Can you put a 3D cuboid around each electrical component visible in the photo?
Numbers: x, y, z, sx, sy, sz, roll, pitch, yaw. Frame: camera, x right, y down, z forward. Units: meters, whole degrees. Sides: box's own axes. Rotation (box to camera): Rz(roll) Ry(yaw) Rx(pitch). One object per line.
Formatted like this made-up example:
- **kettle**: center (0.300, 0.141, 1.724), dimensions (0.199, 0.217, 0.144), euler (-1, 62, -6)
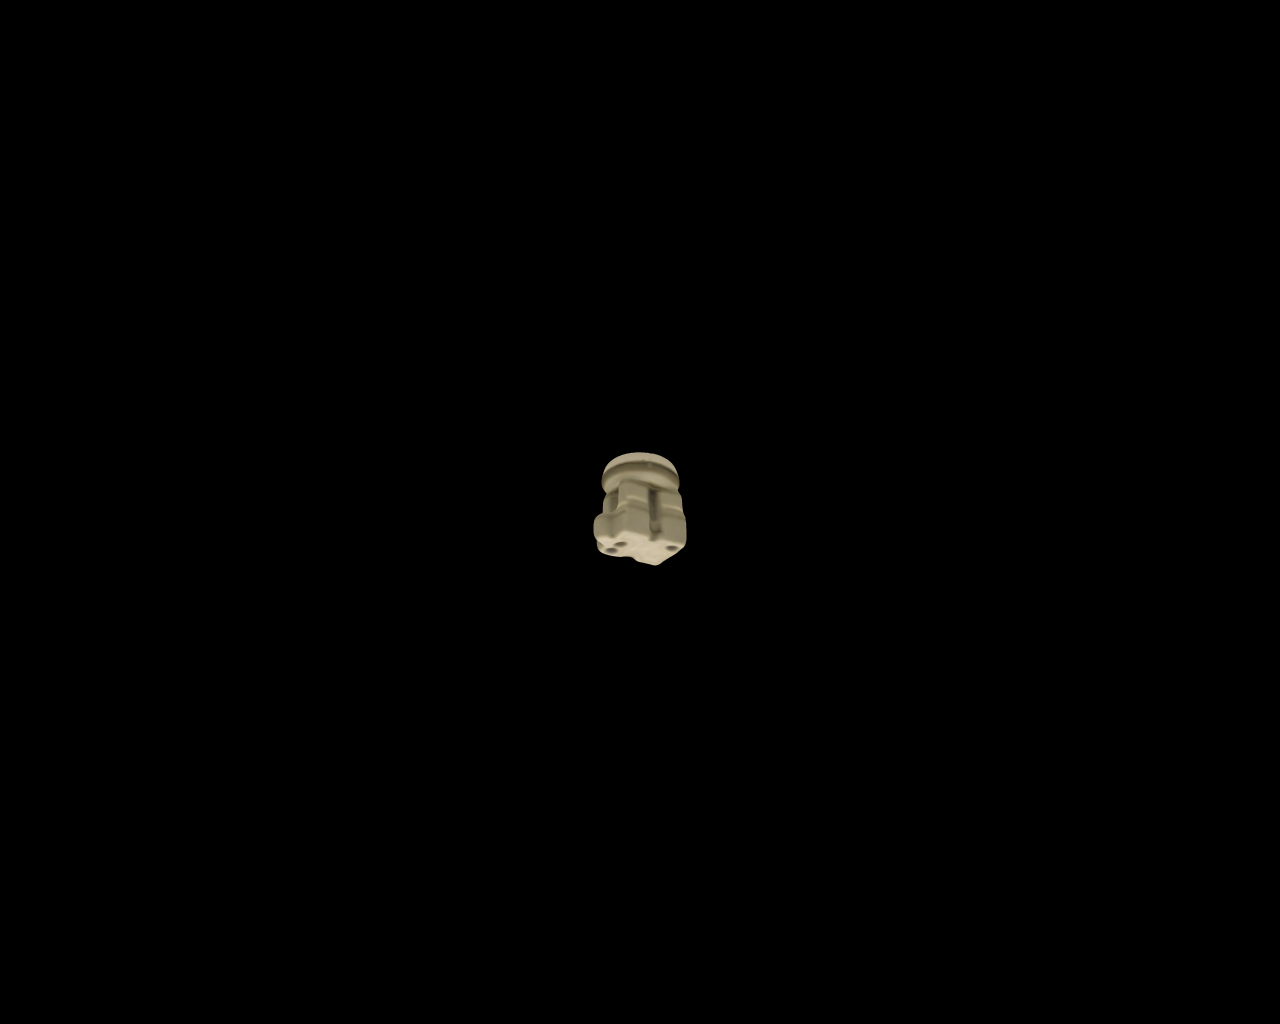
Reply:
- **electrical component**: center (0.001, -0.003, 0.650), dimensions (0.066, 0.055, 0.048), euler (15, -32, -27)
